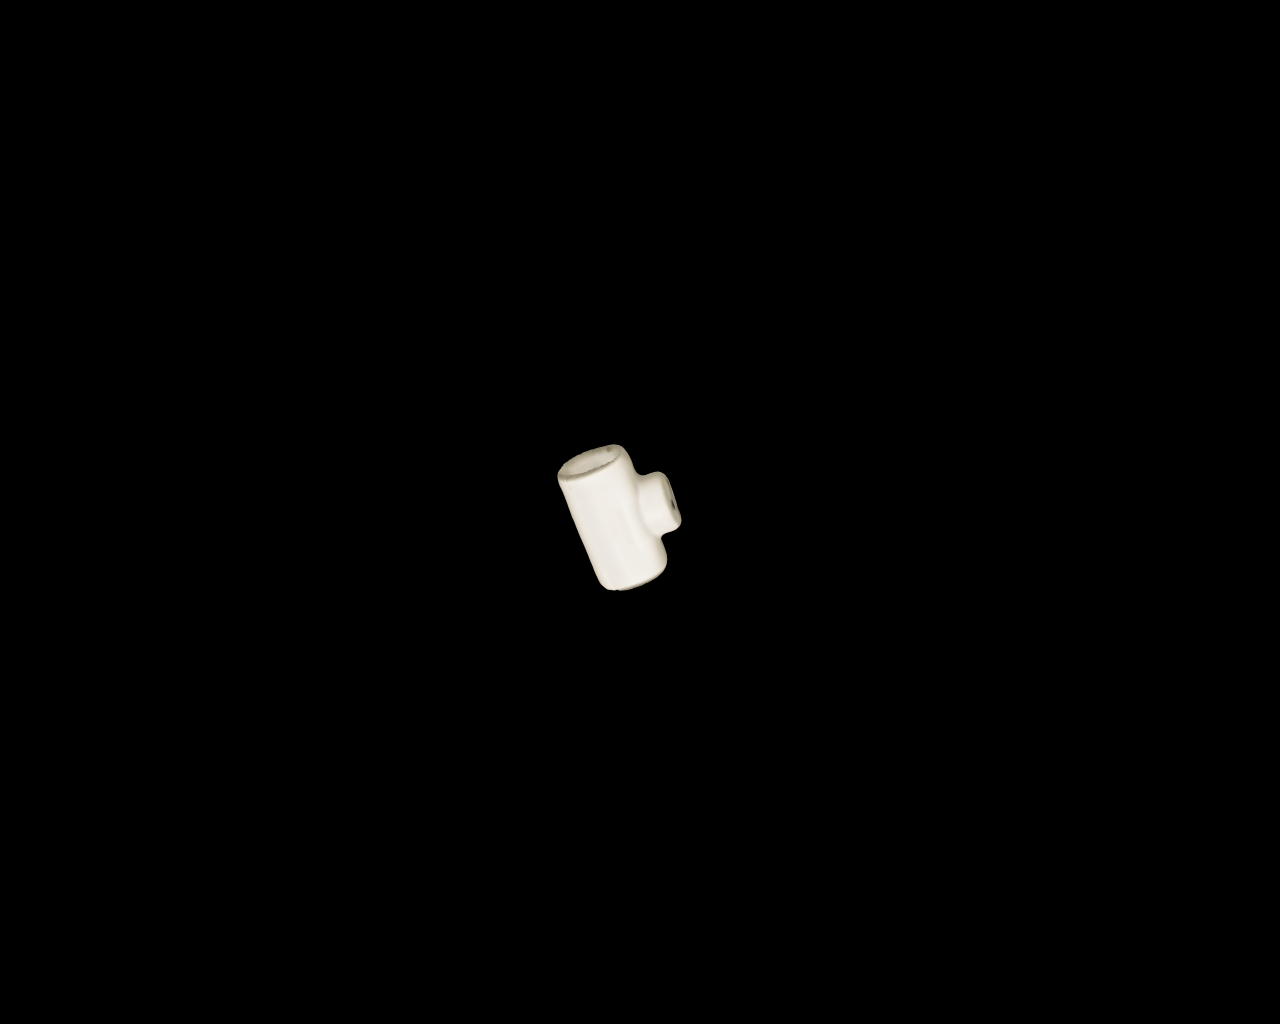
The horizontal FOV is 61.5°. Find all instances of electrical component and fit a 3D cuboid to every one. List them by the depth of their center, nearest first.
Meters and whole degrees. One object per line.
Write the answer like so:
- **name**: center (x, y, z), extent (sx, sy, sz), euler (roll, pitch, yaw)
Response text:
- **electrical component**: center (0.001, -0.003, 0.650), extent (0.079, 0.077, 0.043), euler (-19, 20, 7)
